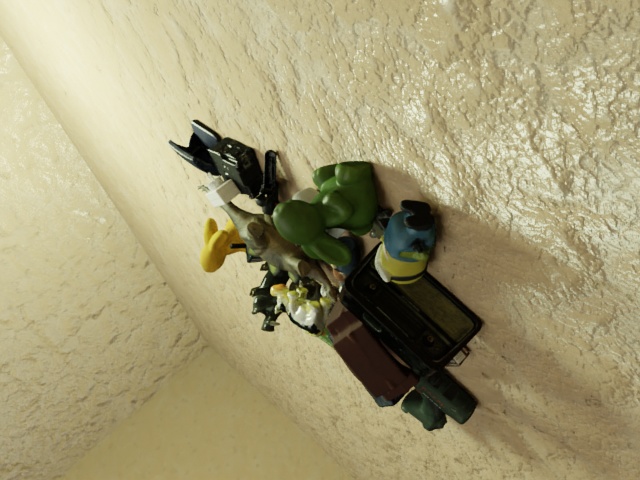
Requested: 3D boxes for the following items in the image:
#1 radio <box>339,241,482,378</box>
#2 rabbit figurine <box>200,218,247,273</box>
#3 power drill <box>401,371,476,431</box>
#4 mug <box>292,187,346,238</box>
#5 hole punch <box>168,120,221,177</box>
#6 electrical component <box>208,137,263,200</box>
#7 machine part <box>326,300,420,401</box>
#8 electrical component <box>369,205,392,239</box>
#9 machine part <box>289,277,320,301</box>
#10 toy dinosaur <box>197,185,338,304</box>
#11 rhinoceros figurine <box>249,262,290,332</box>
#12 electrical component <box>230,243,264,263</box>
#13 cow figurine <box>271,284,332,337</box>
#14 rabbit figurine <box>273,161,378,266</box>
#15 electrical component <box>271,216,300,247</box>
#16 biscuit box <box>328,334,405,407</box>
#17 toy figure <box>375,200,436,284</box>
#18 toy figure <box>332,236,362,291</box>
[{"bbox_3d":[0.151,0.121,0.941,0.230,0.131,0.073,42,157,17],"label":"radio"},{"bbox_3d":[-0.255,0.016,1.462,0.122,0.173,0.162,39,160,33],"label":"rabbit figurine"},{"bbox_3d":[0.234,0.335,1.213,0.232,0.086,0.207,34,146,25],"label":"power drill"},{"bbox_3d":[-0.018,-0.041,1.036,0.107,0.109,0.080,55,165,21],"label":"mug"},{"bbox_3d":[-0.287,-0.205,1.283,0.142,0.092,0.115,31,155,29],"label":"hole punch"},{"bbox_3d":[-0.190,-0.164,1.207,0.134,0.058,0.114,26,147,42],"label":"electrical component"},{"bbox_3d":[0.108,0.198,1.064,0.201,0.087,0.201,49,-161,-4],"label":"machine part"},{"bbox_3d":[0.104,-0.029,0.933,0.063,0.021,0.094,53,156,-11],"label":"electrical component"},{"bbox_3d":[-0.034,0.173,1.431,0.079,0.079,0.243,34,154,32],"label":"machine part"},{"bbox_3d":[-0.130,-0.007,1.283,0.471,0.105,0.198,44,157,10],"label":"toy dinosaur"},{"bbox_3d":[-0.128,0.145,1.418,0.112,0.190,0.073,18,165,-15],"label":"rhinoceros figurine"},{"bbox_3d":[-0.173,0.030,1.407,0.075,0.119,0.047,141,124,-66],"label":"electrical component"},{"bbox_3d":[-0.053,0.167,1.303,0.168,0.068,0.098,19,110,37],"label":"cow figurine"},{"bbox_3d":[0.000,-0.038,0.878,0.121,0.170,0.158,17,126,55],"label":"rabbit figurine"},{"bbox_3d":[-0.054,-0.037,1.145,0.102,0.078,0.045,59,-179,-36],"label":"electrical component"},{"bbox_3d":[0.106,0.269,1.178,0.202,0.059,0.063,55,143,-1],"label":"biscuit box"},{"bbox_3d":[0.140,0.011,0.853,0.089,0.082,0.180,21,146,5],"label":"toy figure"},{"bbox_3d":[0.057,0.051,1.094,0.064,0.058,0.154,-1,145,6],"label":"toy figure"}]
